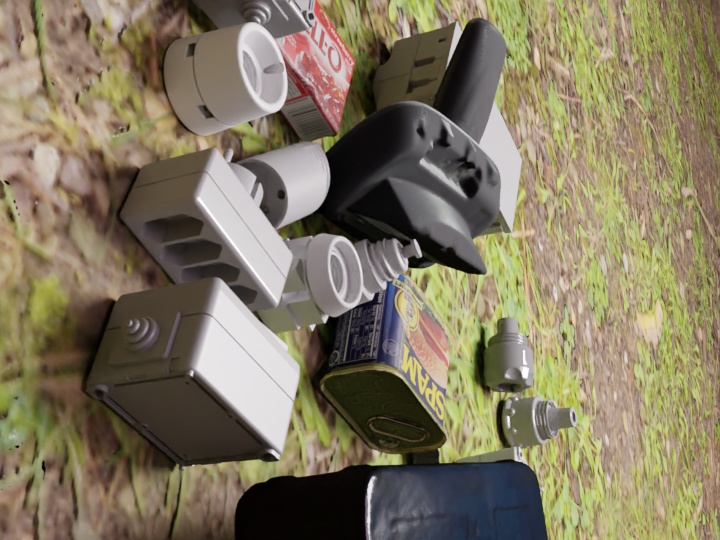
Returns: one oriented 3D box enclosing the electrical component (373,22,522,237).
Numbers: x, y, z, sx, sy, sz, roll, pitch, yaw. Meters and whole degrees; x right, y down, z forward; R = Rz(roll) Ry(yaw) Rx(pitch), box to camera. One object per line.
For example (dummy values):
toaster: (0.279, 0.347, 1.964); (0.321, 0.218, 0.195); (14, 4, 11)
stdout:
electrical component: (0.071, -0.106, 0.861); (0.150, 0.062, 0.089); (57, 34, -38)

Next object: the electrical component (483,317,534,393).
electrical component: (0.128, 0.072, 0.930); (0.043, 0.043, 0.062); (41, 44, -51)

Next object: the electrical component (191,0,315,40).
electrical component: (-0.064, -0.175, 0.619); (0.061, 0.061, 0.096); (46, 42, -51)

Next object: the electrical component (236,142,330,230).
electrical component: (-0.043, -0.050, 0.634); (0.081, 0.043, 0.043); (-32, 109, -62)

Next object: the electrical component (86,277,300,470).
electrical component: (-0.079, 0.044, 0.509); (0.096, 0.062, 0.061); (53, 37, -42)

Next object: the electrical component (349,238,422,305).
electrical component: (0.000, 0.000, 0.670); (0.040, 0.078, 0.040); (-21, 90, -78)

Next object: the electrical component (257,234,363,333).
electrical component: (-0.032, 0.006, 0.623); (0.066, 0.055, 0.048); (63, 31, -30)

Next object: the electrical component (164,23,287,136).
electrical component: (-0.072, -0.106, 0.592); (0.055, 0.047, 0.055); (32, 52, -56)

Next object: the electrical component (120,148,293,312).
electrical component: (-0.073, -0.031, 0.563); (0.083, 0.047, 0.075); (56, 34, -39)

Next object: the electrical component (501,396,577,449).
electrical component: (0.159, 0.132, 0.947); (0.048, 0.062, 0.048); (32, 53, -56)

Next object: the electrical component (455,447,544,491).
electrical component: (0.105, 0.185, 0.830); (0.096, 0.061, 0.061); (-83, 150, -46)
